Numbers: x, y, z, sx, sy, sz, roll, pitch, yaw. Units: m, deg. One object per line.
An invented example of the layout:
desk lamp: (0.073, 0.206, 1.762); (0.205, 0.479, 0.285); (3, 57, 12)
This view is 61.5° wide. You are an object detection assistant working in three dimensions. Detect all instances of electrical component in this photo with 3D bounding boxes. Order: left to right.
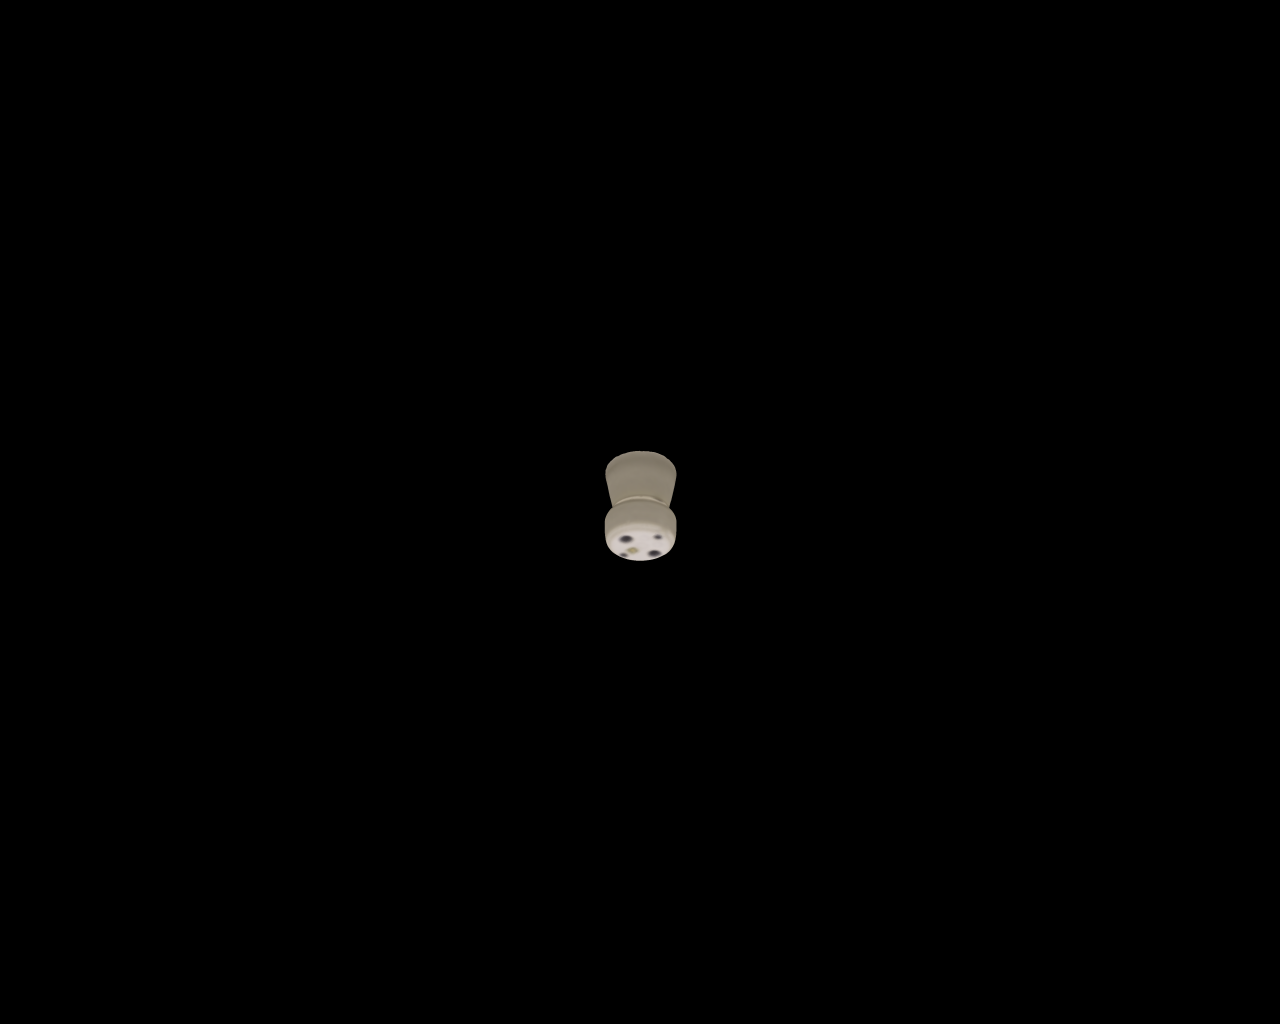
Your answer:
electrical component: (0.001, -0.003, 0.650); (0.045, 0.055, 0.044); (0, -33, 0)
